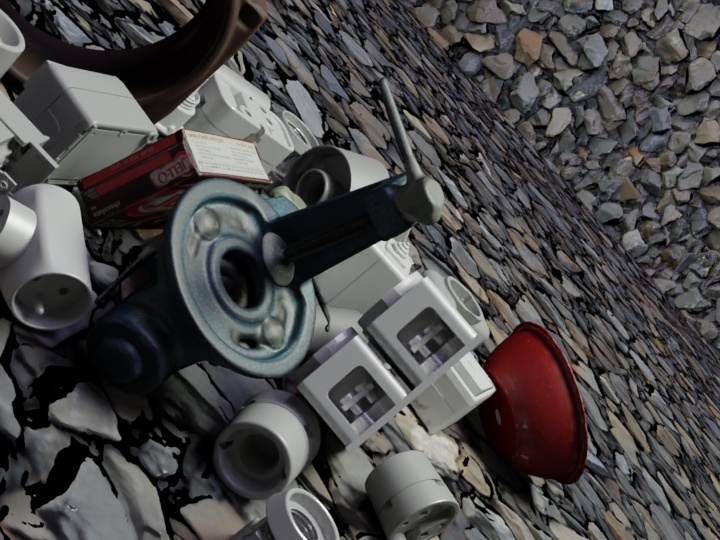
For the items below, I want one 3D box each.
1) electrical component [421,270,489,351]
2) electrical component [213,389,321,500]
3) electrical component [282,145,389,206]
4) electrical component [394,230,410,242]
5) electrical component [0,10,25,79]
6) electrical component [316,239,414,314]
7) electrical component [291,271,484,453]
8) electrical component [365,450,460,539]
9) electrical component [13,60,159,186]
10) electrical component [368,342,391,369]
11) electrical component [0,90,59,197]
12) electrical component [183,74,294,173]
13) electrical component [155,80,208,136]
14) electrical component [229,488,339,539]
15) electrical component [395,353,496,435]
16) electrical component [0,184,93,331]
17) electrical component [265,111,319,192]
[{"bbox_3d":[0.087,0.046,1.108,0.095,0.059,0.053,38,21,-34],"label":"electrical component"},{"bbox_3d":[-0.057,0.106,0.648,0.055,0.055,0.047,50,21,-1],"label":"electrical component"},{"bbox_3d":[-0.025,-0.068,1.005,0.064,0.099,0.099,20,34,-47],"label":"electrical component"},{"bbox_3d":[0.002,-0.035,1.074,0.077,0.065,0.047,13,29,-14],"label":"electrical component"},{"bbox_3d":[-0.251,-0.144,0.693,0.055,0.047,0.055,44,18,-19],"label":"electrical component"},{"bbox_3d":[0.000,0.000,0.929,0.061,0.096,0.061,47,17,-8],"label":"electrical component"},{"bbox_3d":[0.018,0.064,0.734,0.060,0.105,0.186,50,-3,7],"label":"electrical component"},{"bbox_3d":[0.035,0.161,0.760,0.055,0.055,0.047,28,24,-50],"label":"electrical component"},{"bbox_3d":[-0.189,-0.098,0.726,0.061,0.062,0.096,53,18,10],"label":"electrical component"},{"bbox_3d":[0.017,0.062,0.911,0.045,0.055,0.045,44,18,-19],"label":"electrical component"},{"bbox_3d":[-0.223,-0.074,0.627,0.081,0.042,0.063,47,19,-8],"label":"electrical component"},{"bbox_3d":[-0.114,-0.122,0.962,0.095,0.059,0.053,33,25,-44],"label":"electrical component"},{"bbox_3d":[-0.155,-0.146,0.906,0.048,0.062,0.048,44,18,-19],"label":"electrical component"},{"bbox_3d":[-0.045,0.150,0.582,0.048,0.055,0.066,51,17,3],"label":"electrical component"},{"bbox_3d":[0.083,0.102,0.983,0.061,0.061,0.096,54,18,12],"label":"electrical component"},{"bbox_3d":[-0.187,-0.015,0.591,0.079,0.044,0.077,34,23,-41],"label":"electrical component"},{"bbox_3d":[-0.077,-0.118,1.046,0.058,0.057,0.078,31,26,-47],"label":"electrical component"}]
